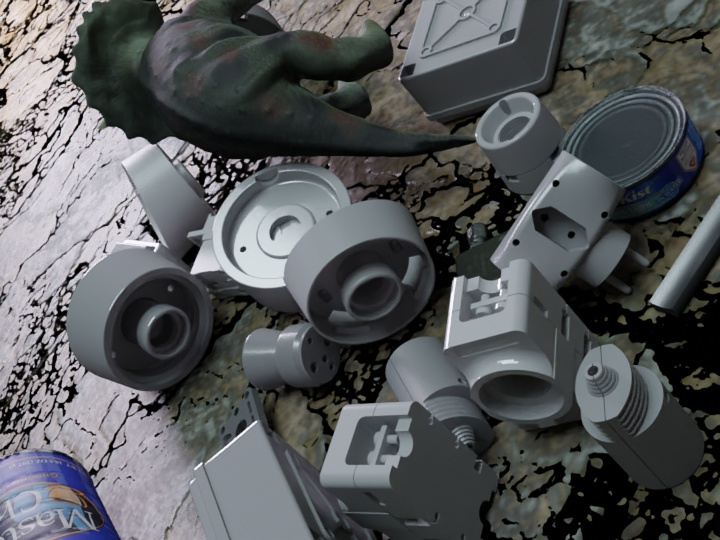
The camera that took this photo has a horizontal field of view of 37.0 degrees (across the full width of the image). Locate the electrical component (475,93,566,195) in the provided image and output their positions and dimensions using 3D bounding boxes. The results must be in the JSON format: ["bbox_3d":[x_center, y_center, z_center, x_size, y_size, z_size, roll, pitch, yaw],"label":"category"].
[{"bbox_3d":[0.112,-0.087,0.733,0.055,0.047,0.055,-26,40,24],"label":"electrical component"}]

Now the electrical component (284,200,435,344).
[{"bbox_3d":[0.000,0.000,0.720,0.099,0.099,0.064,-39,42,9],"label":"electrical component"}]

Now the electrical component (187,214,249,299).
[{"bbox_3d":[-0.105,-0.012,0.879,0.081,0.042,0.063,-9,53,40],"label":"electrical component"}]

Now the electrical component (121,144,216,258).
[{"bbox_3d":[-0.172,-0.062,0.951,0.064,0.099,0.099,-40,36,-2],"label":"electrical component"}]

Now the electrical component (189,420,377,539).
[{"bbox_3d":[-0.031,0.154,0.588,0.056,0.108,0.108,-40,36,3],"label":"electrical component"}]

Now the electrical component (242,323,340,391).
[{"bbox_3d":[-0.048,0.060,0.749,0.055,0.045,0.045,-9,49,39],"label":"electrical component"}]

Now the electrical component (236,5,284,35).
[{"bbox_3d":[-0.114,-0.208,1.033,0.099,0.099,0.064,-37,31,12],"label":"electrical component"}]

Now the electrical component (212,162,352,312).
[{"bbox_3d":[-0.049,-0.020,0.807,0.108,0.060,0.108,-8,59,14],"label":"electrical component"}]

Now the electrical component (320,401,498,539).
[{"bbox_3d":[0.025,0.114,0.587,0.056,0.089,0.050,-9,49,40],"label":"electrical component"}]

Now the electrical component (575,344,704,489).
[{"bbox_3d":[0.133,0.070,0.530,0.043,0.081,0.043,-26,40,25],"label":"electrical component"}]

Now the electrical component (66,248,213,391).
[{"bbox_3d":[-0.164,0.042,0.834,0.060,0.108,0.108,18,69,45],"label":"electrical component"}]

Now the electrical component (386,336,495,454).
[{"bbox_3d":[0.049,0.080,0.636,0.043,0.043,0.081,-40,36,7],"label":"electrical component"}]

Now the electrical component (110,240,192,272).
[{"bbox_3d":[-0.193,0.025,0.913,0.062,0.061,0.096,7,60,48],"label":"electrical component"}]

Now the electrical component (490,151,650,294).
[{"bbox_3d":[0.130,-0.016,0.627,0.077,0.079,0.043,-57,0,10],"label":"electrical component"}]

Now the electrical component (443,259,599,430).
[{"bbox_3d":[0.090,0.046,0.589,0.050,0.089,0.055,-18,44,33],"label":"electrical component"}]

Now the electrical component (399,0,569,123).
[{"bbox_3d":[0.097,-0.179,0.829,0.109,0.056,0.108,-12,48,37],"label":"electrical component"}]
